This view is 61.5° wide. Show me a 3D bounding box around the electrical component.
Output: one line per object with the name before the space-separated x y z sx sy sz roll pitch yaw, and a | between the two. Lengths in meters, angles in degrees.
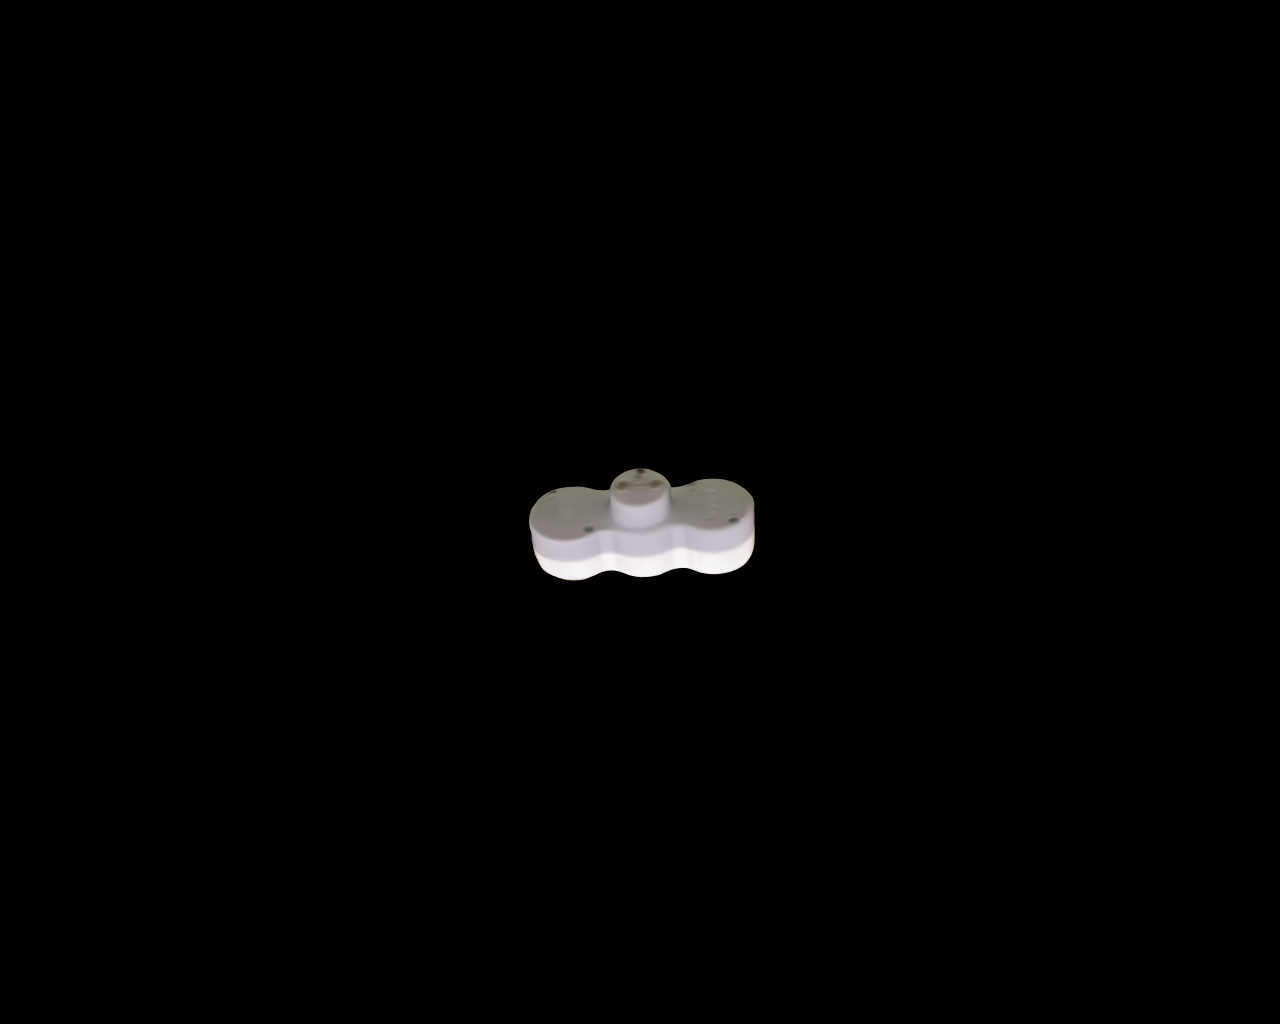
electrical component | 0.001 -0.003 0.650 0.138 0.073 0.052 -2 40 2
